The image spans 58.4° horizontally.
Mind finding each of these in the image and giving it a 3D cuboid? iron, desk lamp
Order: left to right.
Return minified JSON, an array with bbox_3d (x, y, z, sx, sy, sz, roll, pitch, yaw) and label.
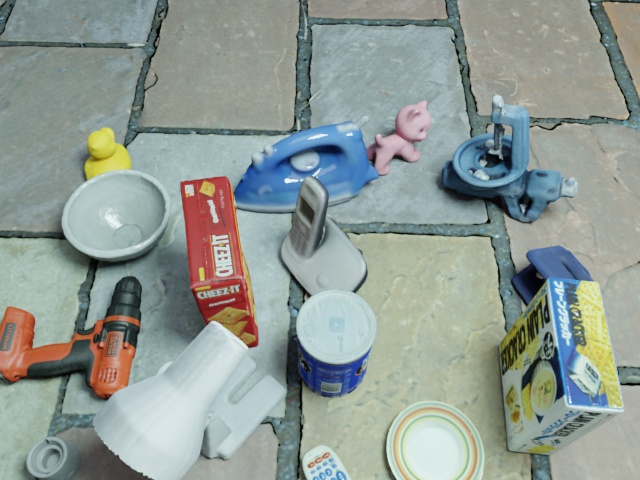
[{"bbox_3d":[-0.149,0.197,0.699,0.117,0.213,0.203,35,63,19],"label":"desk lamp"},{"bbox_3d":[-0.032,-0.130,0.953,0.258,0.141,0.118,-17,59,-12],"label":"iron"}]

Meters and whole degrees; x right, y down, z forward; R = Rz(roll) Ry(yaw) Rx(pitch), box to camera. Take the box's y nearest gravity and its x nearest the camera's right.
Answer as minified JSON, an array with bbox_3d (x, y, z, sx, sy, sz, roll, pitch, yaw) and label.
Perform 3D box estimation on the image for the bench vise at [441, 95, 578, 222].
[{"bbox_3d":[0.315,-0.138,0.921,0.207,0.220,0.121,5,58,2],"label":"bench vise"}]

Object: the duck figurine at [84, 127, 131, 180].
[{"bbox_3d":[-0.373,-0.145,0.985,0.077,0.086,0.104,4,58,1],"label":"duck figurine"}]

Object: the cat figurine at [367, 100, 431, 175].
[{"bbox_3d":[0.144,-0.190,1.010,0.128,0.118,0.067,-27,62,-17],"label":"cat figurine"}]

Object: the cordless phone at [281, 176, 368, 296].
[{"bbox_3d":[0.008,0.003,0.843,0.094,0.185,0.147,-35,65,-21],"label":"cordless phone"}]

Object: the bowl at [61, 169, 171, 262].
[{"bbox_3d":[-0.317,-0.027,0.918,0.167,0.075,0.167,1,58,-1],"label":"bowl"}]

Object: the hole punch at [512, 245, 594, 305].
[{"bbox_3d":[0.366,0.058,0.875,0.101,0.091,0.108,-23,61,-15],"label":"hole punch"}]
